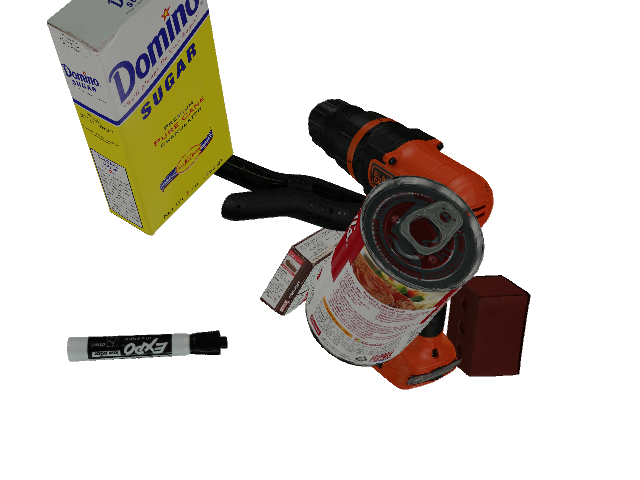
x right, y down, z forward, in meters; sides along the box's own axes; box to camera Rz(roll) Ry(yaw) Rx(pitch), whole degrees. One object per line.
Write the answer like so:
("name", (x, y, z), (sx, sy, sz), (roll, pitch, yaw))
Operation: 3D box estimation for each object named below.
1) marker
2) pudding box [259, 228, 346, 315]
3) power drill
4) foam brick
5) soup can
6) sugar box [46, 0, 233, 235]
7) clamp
("marker", (-0.132, 0.081, 0.819), (0.121, 0.020, 0.020), (-2, 0, -2))
("pudding box", (-0.013, 0.032, 1.271), (0.039, 0.090, 0.113), (38, 32, 11))
("power drill", (0.048, 0.001, 0.791), (0.057, 0.188, 0.185), (-19, 35, -27))
("foam brick", (0.146, 0.075, 0.944), (0.051, 0.078, 0.053), (-3, 18, -20))
("soup can", (0.038, 0.020, 0.584), (0.068, 0.068, 0.102), (0, -29, -20))
("sugar box", (-0.106, -0.092, 0.673), (0.048, 0.093, 0.176), (30, -28, 20))
("clamp", (-0.029, -0.041, 1.064), (0.209, 0.036, 0.165), (14, 20, -20))
